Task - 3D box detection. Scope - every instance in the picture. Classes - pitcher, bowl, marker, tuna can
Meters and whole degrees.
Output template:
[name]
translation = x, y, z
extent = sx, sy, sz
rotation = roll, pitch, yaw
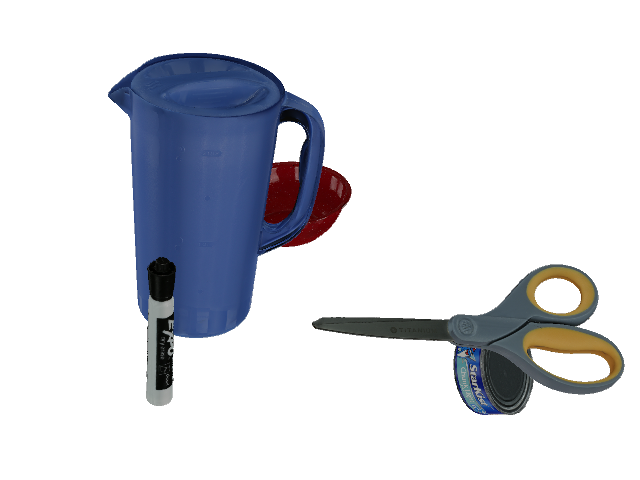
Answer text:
[pitcher]
translation = -0.097, -0.035, 0.960
extent = 0.144, 0.243, 0.149
rotation = -23, 42, -39
[bowl]
translation = -0.042, -0.038, 1.335
extent = 0.162, 0.055, 0.162
rotation = -1, 32, 1
[marker]
translation = -0.110, 0.063, 0.733
extent = 0.020, 0.121, 0.020
rotation = 5, 34, -3
[tuna can]
translation = 0.158, 0.116, 0.971
extent = 0.034, 0.086, 0.085
rotation = -10, -6, 41

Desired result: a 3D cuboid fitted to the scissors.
[scissors]
translation = 0.100, 0.042, 0.680
extent = 0.201, 0.096, 0.016
rotation = 17, -32, -6
